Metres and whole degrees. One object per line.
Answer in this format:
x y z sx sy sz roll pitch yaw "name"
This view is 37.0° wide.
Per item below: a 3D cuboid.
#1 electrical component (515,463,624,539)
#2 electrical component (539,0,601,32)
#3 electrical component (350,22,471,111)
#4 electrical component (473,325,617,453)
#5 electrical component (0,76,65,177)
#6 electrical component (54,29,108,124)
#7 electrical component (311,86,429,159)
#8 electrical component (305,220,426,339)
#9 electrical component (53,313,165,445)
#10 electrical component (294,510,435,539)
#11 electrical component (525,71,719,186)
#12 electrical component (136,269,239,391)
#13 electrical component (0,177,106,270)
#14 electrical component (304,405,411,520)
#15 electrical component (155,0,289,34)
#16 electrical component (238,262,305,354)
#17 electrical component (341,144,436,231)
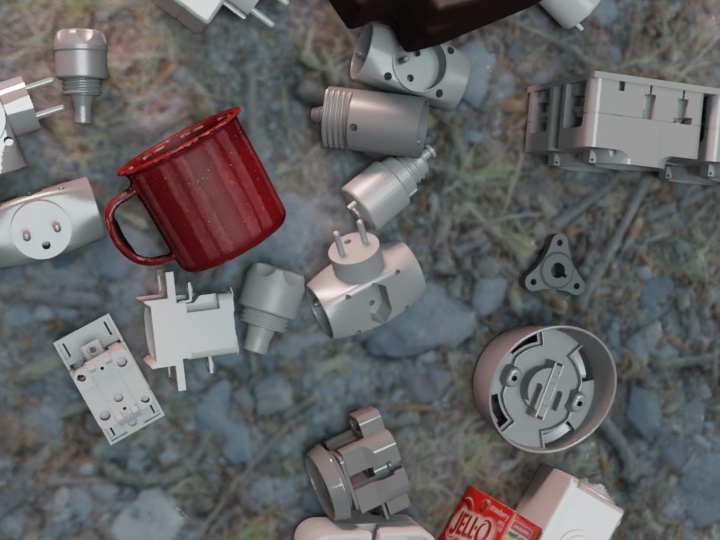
0.146 0.199 0.804 0.048 0.100 0.099 31 84 -3 "electrical component"
0.148 -0.217 0.809 0.078 0.040 0.040 41 82 -14 "electrical component"
0.041 -0.164 0.778 0.077 0.044 0.079 15 88 -17 "electrical component"
0.137 0.088 0.811 0.099 0.064 0.099 -1 93 -17 "electrical component"
-0.234 -0.102 0.699 0.079 0.044 0.077 -21 99 -14 "electrical component"
-0.186 -0.128 0.717 0.035 0.035 0.061 -2 96 -17 "electrical component"
0.005 -0.106 0.765 0.081 0.043 0.043 9 91 11 "electrical component"
0.000 0.000 0.767 0.077 0.043 0.079 -26 128 -14 "electrical component"
-0.167 0.075 0.720 0.042 0.064 0.081 -30 101 -14 "electrical component"
0.002 0.209 0.780 0.095 0.059 0.053 2 93 -17 "electrical component"
0.230 -0.101 0.807 0.186 0.105 0.060 4 92 -17 "electrical component"
-0.118 0.039 0.744 0.064 0.042 0.081 -8 96 -20 "electrical component"
-0.206 -0.028 0.693 0.077 0.079 0.043 -18 103 -15 "electrical component"
-0.004 0.145 0.776 0.057 0.058 0.078 -21 100 -17 "electrical component"
-0.085 -0.197 0.736 0.076 0.047 0.083 35 83 -16 "electrical component"
-0.065 0.028 0.758 0.043 0.043 0.062 18 89 -17 "electrical component"
0.023 -0.063 0.780 0.078 0.040 0.040 -40 103 -11 "electrical component"
